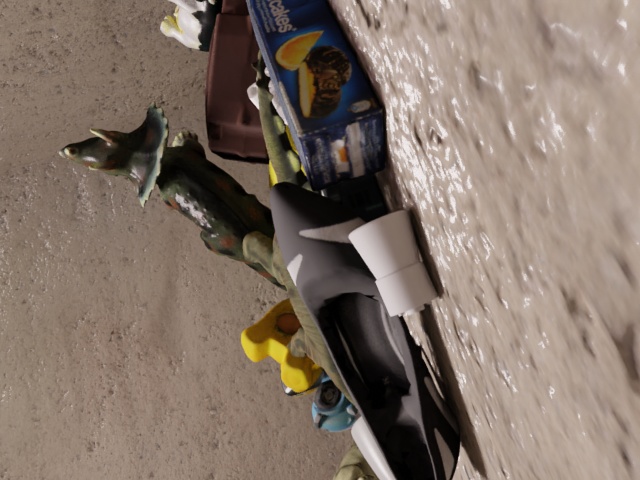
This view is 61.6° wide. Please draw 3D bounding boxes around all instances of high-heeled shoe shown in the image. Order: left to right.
[{"bbox_3d":[0.028,0.082,0.395,0.248,0.086,0.145,48,-148,-27],"label":"high-heeled shoe"}]

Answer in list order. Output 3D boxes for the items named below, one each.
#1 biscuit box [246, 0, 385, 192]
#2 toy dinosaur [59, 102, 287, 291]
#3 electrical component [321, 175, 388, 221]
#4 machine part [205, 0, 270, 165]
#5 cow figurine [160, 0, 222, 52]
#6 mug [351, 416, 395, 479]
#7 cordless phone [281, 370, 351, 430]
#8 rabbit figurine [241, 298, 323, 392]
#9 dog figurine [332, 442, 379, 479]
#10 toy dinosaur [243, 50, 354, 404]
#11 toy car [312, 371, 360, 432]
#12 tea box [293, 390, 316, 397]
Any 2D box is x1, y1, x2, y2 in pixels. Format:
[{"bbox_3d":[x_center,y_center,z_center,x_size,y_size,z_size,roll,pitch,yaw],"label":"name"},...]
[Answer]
[{"bbox_3d":[-0.009,-0.136,0.422,0.062,0.059,0.203,75,176,-56],"label":"biscuit box"},{"bbox_3d":[-0.141,-0.041,0.736,0.404,0.131,0.192,38,-177,-12],"label":"toy dinosaur"},{"bbox_3d":[0.027,-0.032,0.458,0.119,0.048,0.075,81,171,-70],"label":"electrical component"},{"bbox_3d":[-0.098,-0.209,0.738,0.201,0.087,0.201,-116,31,-86],"label":"machine part"},{"bbox_3d":[-0.162,-0.329,0.746,0.098,0.068,0.167,33,158,-9],"label":"cow figurine"},{"bbox_3d":[0.096,0.252,0.641,0.107,0.081,0.109,57,165,37],"label":"mug"},{"bbox_3d":[0.020,0.251,0.900,0.088,0.184,0.146,27,-138,-59],"label":"cordless phone"},{"bbox_3d":[-0.033,0.162,0.832,0.162,0.122,0.173,-58,-26,-36],"label":"rabbit figurine"},{"bbox_3d":[0.068,0.357,0.899,0.191,0.172,0.121,-125,27,-57],"label":"dog figurine"},{"bbox_3d":[-0.004,0.026,0.624,0.199,0.105,0.470,11,126,63],"label":"toy dinosaur"},{"bbox_3d":[0.055,0.212,0.786,0.109,0.103,0.161,90,-156,-65],"label":"toy car"},{"bbox_3d":[0.020,0.236,1.010,0.098,0.170,0.068,84,167,-70],"label":"tea box"}]
